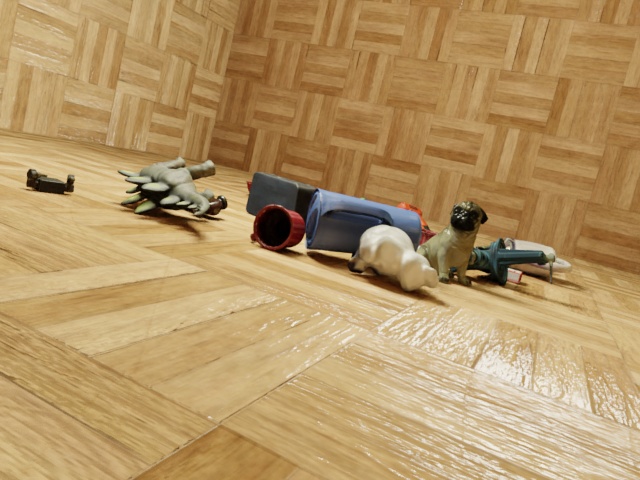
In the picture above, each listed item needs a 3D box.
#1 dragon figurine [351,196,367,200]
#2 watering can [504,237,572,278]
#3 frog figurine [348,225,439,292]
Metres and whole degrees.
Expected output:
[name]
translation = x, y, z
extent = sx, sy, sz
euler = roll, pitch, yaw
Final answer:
[dragon figurine]
translation = 0.005, -0.081, 1.606
extent = 0.243, 0.122, 0.411
euler = 0, 4, -26
[watering can]
translation = 0.703, 0.057, 1.720
extent = 0.225, 0.103, 0.349
euler = 14, 9, 9
[frog figurine]
translation = 0.153, 0.033, 0.988
extent = 0.159, 0.124, 0.136
euler = 5, -21, 48
